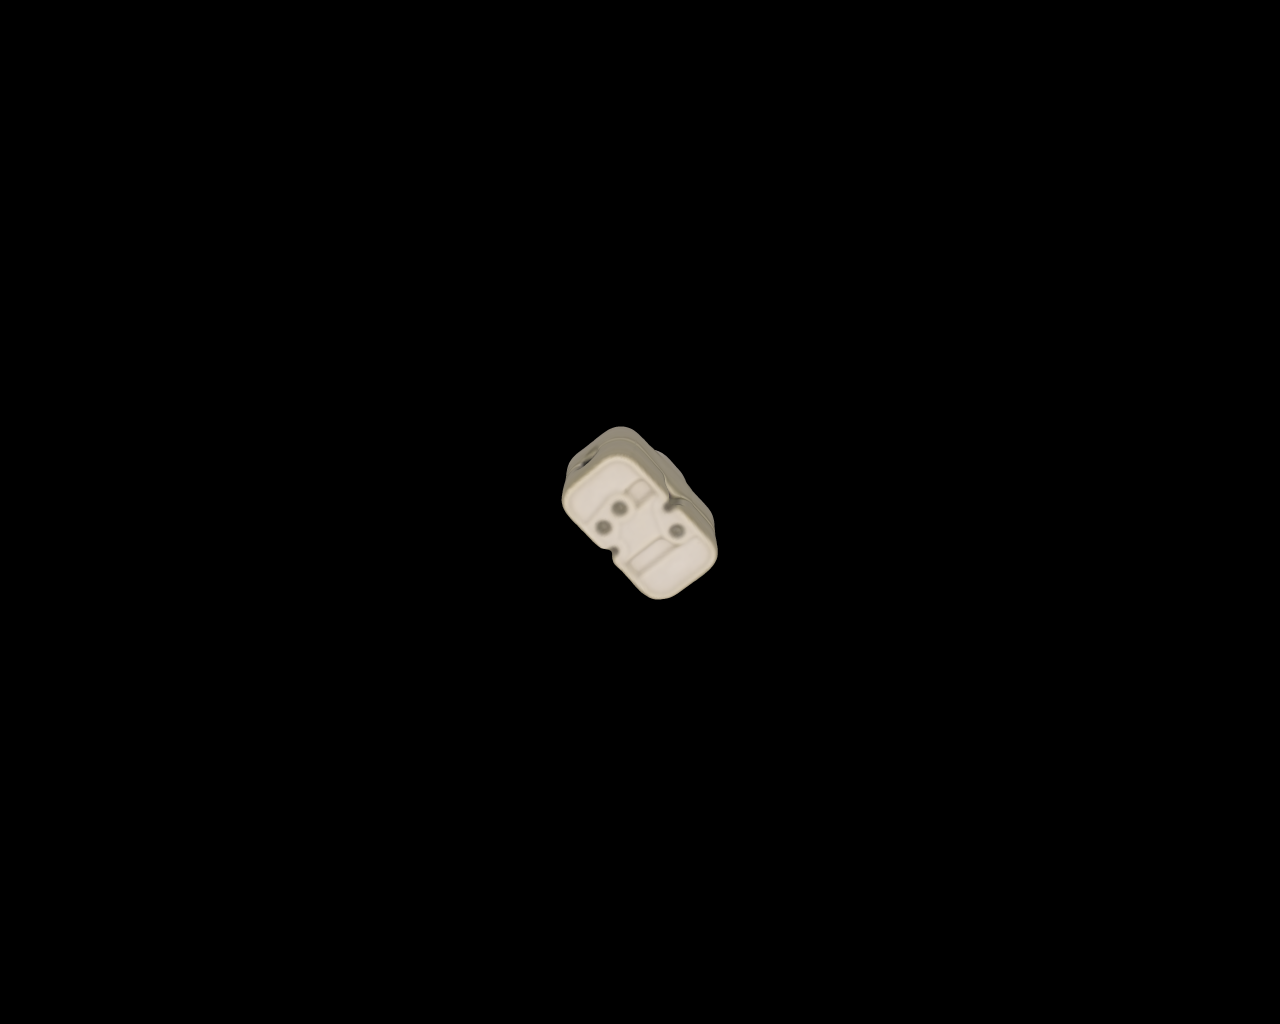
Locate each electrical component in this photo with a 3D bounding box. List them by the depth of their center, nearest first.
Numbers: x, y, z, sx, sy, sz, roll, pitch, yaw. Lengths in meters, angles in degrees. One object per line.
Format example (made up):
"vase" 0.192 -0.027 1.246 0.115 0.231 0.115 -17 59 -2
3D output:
"electrical component" 0.001 -0.003 0.650 0.053 0.095 0.059 -38 20 16
